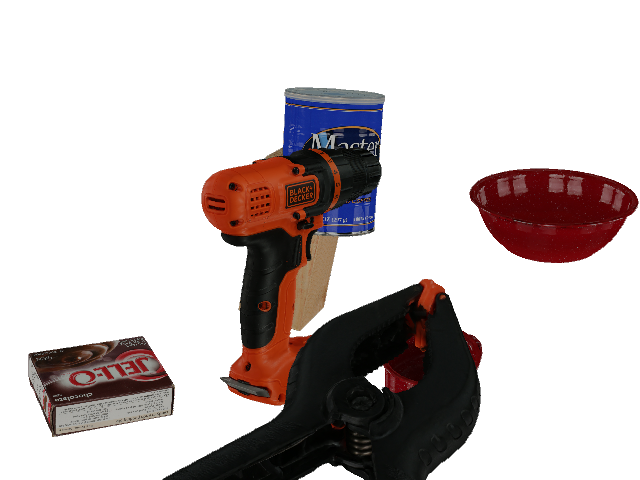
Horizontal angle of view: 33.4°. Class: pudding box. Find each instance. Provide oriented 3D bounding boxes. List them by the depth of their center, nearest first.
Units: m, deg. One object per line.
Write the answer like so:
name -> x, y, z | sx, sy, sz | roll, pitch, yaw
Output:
pudding box -> -0.199, 0.130, 0.966 | 0.113, 0.039, 0.090 | -9, 28, -25

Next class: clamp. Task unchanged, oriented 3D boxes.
clamp -> 0.022, 0.082, 0.416 | 0.120, 0.039, 0.171 | 28, 50, 21

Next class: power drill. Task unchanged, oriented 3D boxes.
power drill -> -0.016, 0.022, 0.837 | 0.057, 0.188, 0.184 | 9, 16, 41

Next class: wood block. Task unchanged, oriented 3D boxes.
wood block -> -0.032, -0.006, 1.343 | 0.090, 0.206, 0.090 | 18, 23, 15

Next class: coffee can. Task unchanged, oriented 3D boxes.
coffee can -> 0.010, -0.083, 1.102 | 0.103, 0.140, 0.103 | 3, 12, -1

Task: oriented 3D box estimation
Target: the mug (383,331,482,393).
mug -> 0.110, 0.132, 1.010 | 0.117, 0.081, 0.093 | -30, 42, -35

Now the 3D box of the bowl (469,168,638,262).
bowl -> 0.227, -0.021, 1.052 | 0.162, 0.055, 0.162 | -1, 23, 0
